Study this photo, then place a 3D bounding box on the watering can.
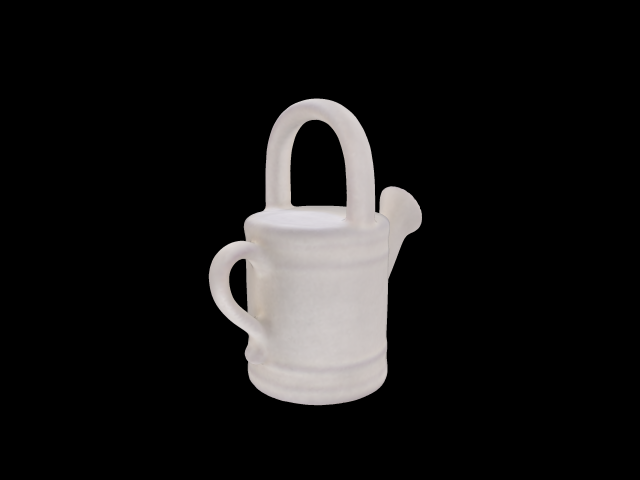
[{"bbox_3d":[0.002,0.001,0.402,0.100,0.194,0.173,6,14,26],"label":"watering can"}]
